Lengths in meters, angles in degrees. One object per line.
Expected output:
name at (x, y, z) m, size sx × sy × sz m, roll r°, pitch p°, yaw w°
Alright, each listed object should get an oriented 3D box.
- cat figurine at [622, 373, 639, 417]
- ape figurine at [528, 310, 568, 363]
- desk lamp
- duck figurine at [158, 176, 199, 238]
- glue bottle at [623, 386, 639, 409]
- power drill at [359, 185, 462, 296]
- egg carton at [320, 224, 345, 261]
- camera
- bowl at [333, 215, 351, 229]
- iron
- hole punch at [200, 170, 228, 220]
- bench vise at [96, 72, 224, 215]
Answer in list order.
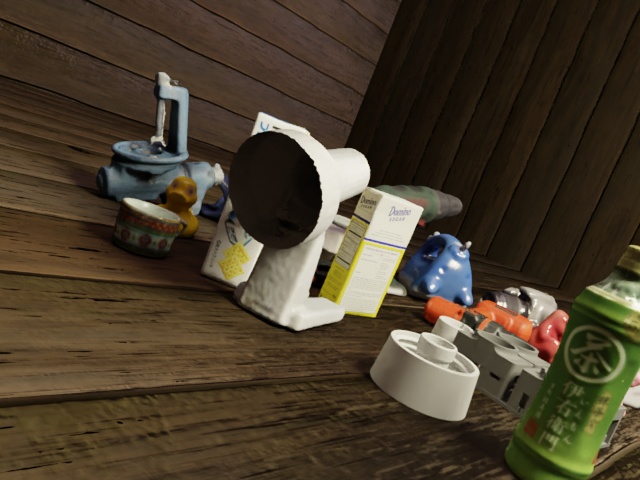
cat figurine at (0.423, 0.188, 0.829) m, size 0.128 × 0.118 × 0.067 m, roll 15°, pitch 11°, yaw -39°
ape figurine at (0.409, 0.167, 1.008) m, size 0.075 × 0.092 × 0.078 m, roll 29°, pitch 11°, yaw 41°
desk lamp at (-0.023, -0.013, 0.654) m, size 0.117 × 0.213 × 0.204 m, roll 25°, pitch 9°, yaw 25°
duck figurine at (-0.215, -0.056, 0.879) m, size 0.077 × 0.086 × 0.104 m, roll 21°, pitch 9°, yaw -6°
glue bottle at (0.508, 0.178, 0.913) m, size 0.078 × 0.173 × 0.037 m, roll 21°, pitch 8°, yaw -1°
power drill at (0.151, -0.006, 1.062) m, size 0.230 × 0.208 × 0.075 m, roll 15°, pitch 11°, yaw -39°
egg carton at (0.010, 0.004, 1.118) m, size 0.150 × 0.069 × 0.107 m, roll 26°, pitch 9°, yaw 26°
camera at (0.376, 0.133, 1.112) m, size 0.137 × 0.101 × 0.143 m, roll 19°, pitch 9°, yaw -14°
bowl at (0.077, 0.005, 1.259) m, size 0.167 × 0.075 × 0.167 m, roll 21°, pitch 9°, yaw -3°
iron at (0.237, 0.045, 1.175) m, size 0.119 × 0.141 × 0.258 m, roll 20°, pitch 9°, yaw -12°
hole punch at (-0.174, -0.081, 1.120) m, size 0.101 × 0.091 × 0.108 m, roll 19°, pitch 9°, yaw -14°
bench vise at (-0.254, -0.159, 0.969) m, size 0.121 × 0.220 × 0.208 m, roll 26°, pitch 10°, yaw 27°
